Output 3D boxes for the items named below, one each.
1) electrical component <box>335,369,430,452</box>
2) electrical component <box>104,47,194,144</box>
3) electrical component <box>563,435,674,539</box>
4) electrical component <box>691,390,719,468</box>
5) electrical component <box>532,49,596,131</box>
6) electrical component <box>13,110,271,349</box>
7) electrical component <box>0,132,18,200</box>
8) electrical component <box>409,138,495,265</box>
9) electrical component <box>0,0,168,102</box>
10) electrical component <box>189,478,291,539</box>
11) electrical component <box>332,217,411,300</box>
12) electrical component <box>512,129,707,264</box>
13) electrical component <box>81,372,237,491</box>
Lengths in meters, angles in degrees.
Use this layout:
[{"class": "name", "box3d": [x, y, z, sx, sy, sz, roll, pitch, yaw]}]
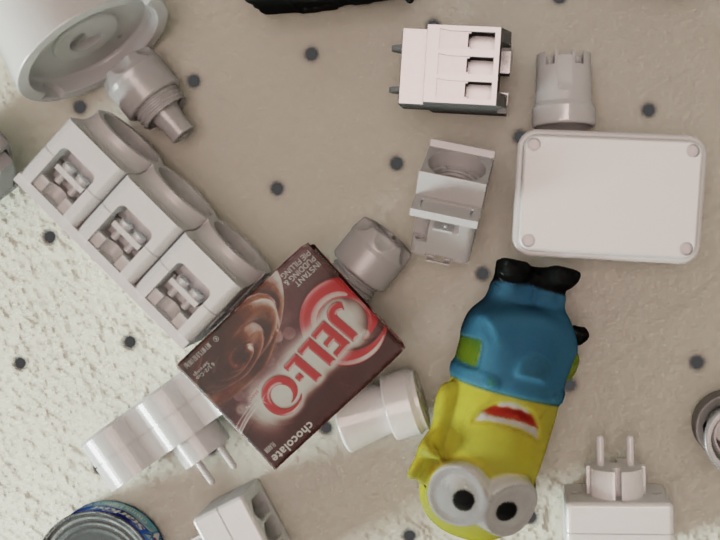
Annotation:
[{"class": "electrical component", "box3d": [0.014, 0.092, 0.708, 0.055, 0.045, 0.045, -16, 92, 8]}, {"class": "electrical component", "box3d": [-0.137, -0.113, 0.716, 0.043, 0.043, 0.062, -40, 90, 9]}, {"class": "electrical component", "box3d": [0.164, 0.143, 0.689, 0.066, 0.047, 0.076, -1, 94, 8]}, {"class": "electrical component", "box3d": [0.234, 0.100, 0.673, 0.045, 0.055, 0.045, 1, 94, 8]}, {"class": "electrical component", "box3d": [0.129, -0.113, 0.681, 0.040, 0.040, 0.046, 0, 88, 8]}, {"class": "electrical component", "box3d": [-0.134, -0.029, 0.697, 0.150, 0.089, 0.061, 45, 99, 3]}, {"class": "electrical component", "box3d": [-0.268, -0.065, 0.716, 0.061, 0.096, 0.062, 45, 69, 3]}, {"class": "electrical component", "box3d": [0.057, -0.042, 0.679, 0.042, 0.081, 0.063, 12, 125, 8]}, {"class": "electrical component", "box3d": [-0.185, -0.164, 0.689, 0.108, 0.108, 0.060, -35, 82, 9]}, {"class": "electrical component", "box3d": [-0.092, 0.191, 0.729, 0.077, 0.047, 0.065, -28, 90, 9]}, {"class": "electrical component", "box3d": [0.000, 0.000, 0.704, 0.043, 0.043, 0.062, 40, 100, 4]}, {"class": "electrical component", "box3d": [0.154, -0.046, 0.673, 0.113, 0.057, 0.078, 3, 94, 8]}, {"class": "electrical component", "box3d": [-0.112, 0.109, 0.723, 0.138, 0.052, 0.073, -36, 89, 8]}]
